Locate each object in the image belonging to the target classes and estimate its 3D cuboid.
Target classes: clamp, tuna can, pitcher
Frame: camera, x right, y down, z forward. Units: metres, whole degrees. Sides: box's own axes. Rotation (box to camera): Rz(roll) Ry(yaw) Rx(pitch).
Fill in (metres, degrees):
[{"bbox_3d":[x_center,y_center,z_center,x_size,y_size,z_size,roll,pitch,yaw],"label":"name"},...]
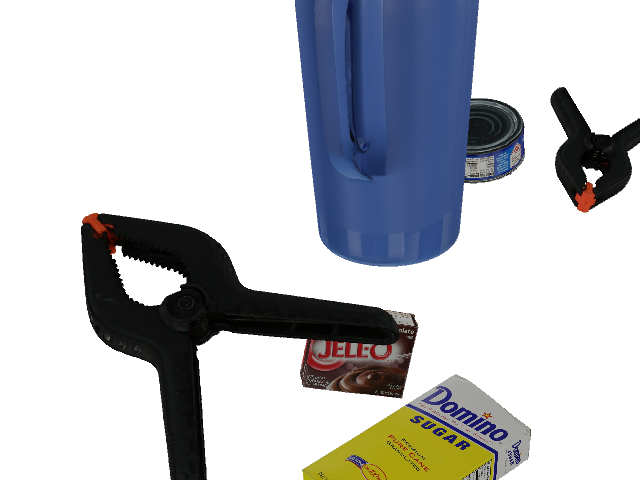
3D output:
[{"bbox_3d":[-0.067,0.044,0.649,0.164,0.210,0.036,-33,-32,-18],"label":"clamp"},{"bbox_3d":[0.286,-0.102,1.142,0.120,0.039,0.171,18,47,19],"label":"clamp"},{"bbox_3d":[0.138,-0.090,0.946,0.086,0.034,0.086,-6,41,5],"label":"tuna can"},{"bbox_3d":[0.044,-0.104,0.756,0.149,0.243,0.145,-13,28,-20],"label":"pitcher"}]

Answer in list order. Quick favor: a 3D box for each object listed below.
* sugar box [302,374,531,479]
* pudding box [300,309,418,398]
[{"bbox_3d":[0.082,0.187,0.895,0.176,0.048,0.093,-29,44,-26],"label":"sugar box"},{"bbox_3d":[0.041,0.117,1.146,0.113,0.090,0.039,7,24,-8],"label":"pudding box"}]
